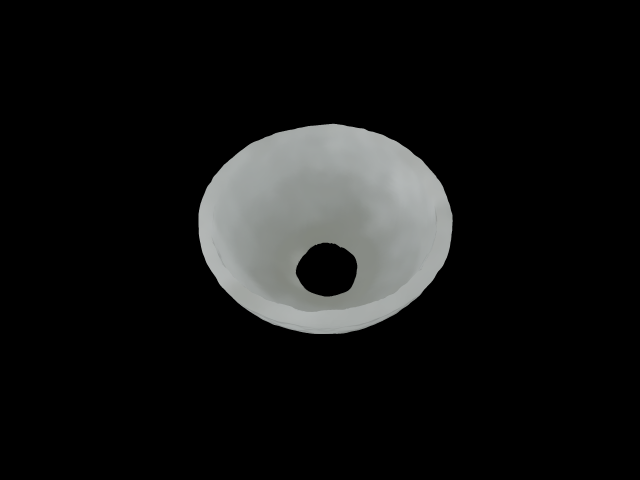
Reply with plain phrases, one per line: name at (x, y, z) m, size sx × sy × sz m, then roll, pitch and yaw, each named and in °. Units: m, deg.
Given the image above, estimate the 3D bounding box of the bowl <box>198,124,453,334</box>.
bowl at (0.004, 0.001, 0.400) m, size 0.167 × 0.075 × 0.167 m, roll 0°, pitch 54°, yaw 0°
